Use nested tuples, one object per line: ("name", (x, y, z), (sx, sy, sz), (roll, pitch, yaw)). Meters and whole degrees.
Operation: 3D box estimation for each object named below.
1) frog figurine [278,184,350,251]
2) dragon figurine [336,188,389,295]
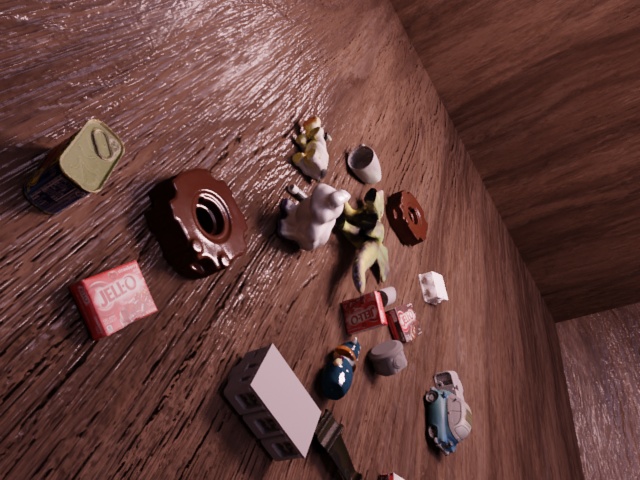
("frog figurine", (0.003, -0.052, 1.041), (0.158, 0.121, 0.140), (-21, 18, 27))
("dragon figurine", (0.134, 0.013, 1.290), (0.121, 0.420, 0.238), (-16, -43, 23))
